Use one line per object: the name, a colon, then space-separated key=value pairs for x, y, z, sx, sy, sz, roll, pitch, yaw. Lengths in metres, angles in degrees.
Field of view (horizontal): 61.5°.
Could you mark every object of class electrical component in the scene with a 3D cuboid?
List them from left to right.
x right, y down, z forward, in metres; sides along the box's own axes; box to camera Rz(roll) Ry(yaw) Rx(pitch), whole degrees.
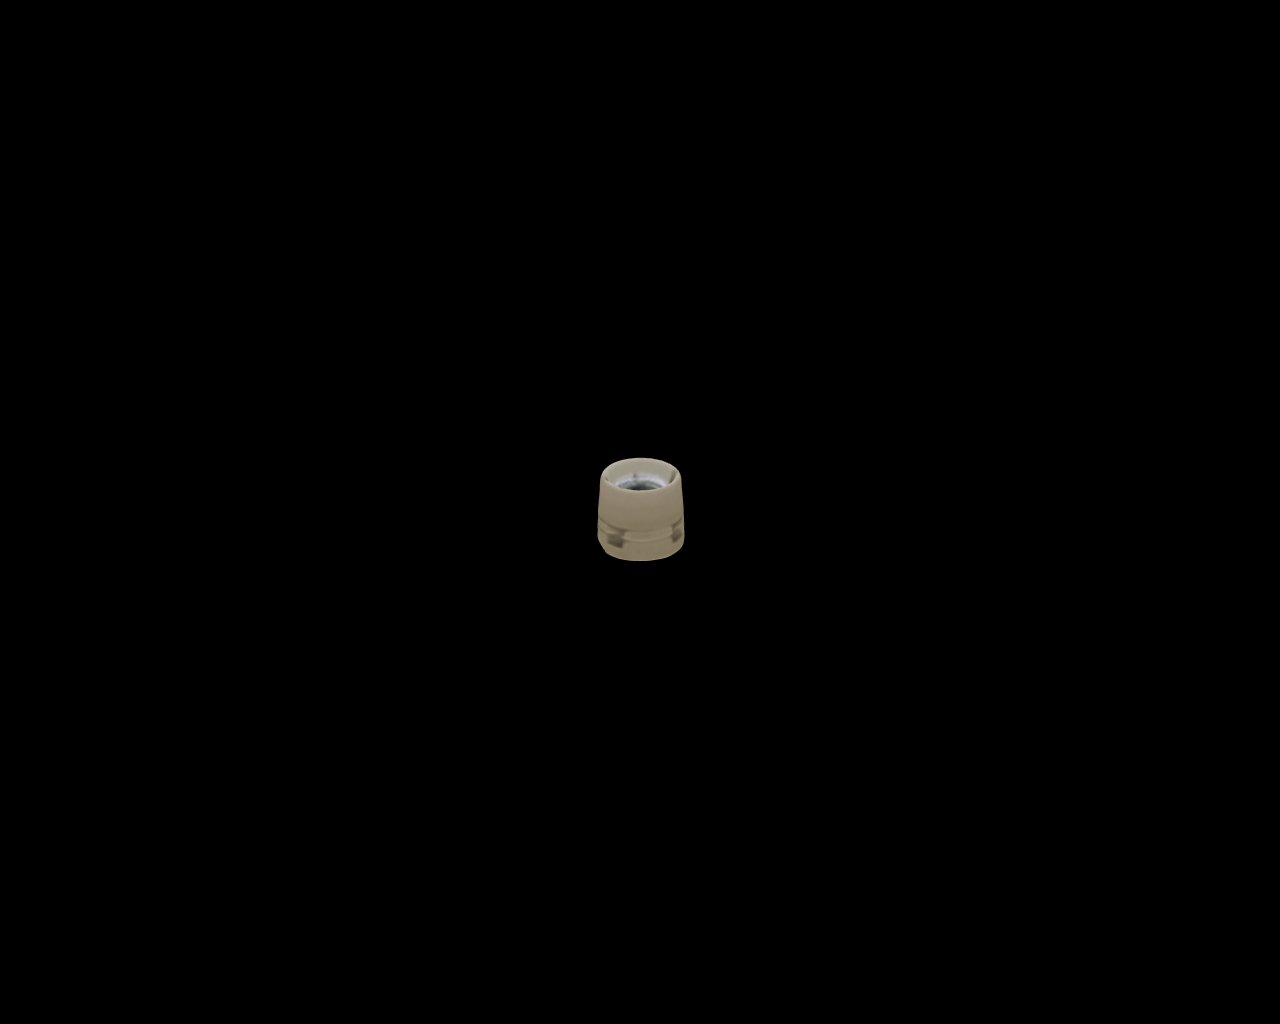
electrical component: x=0.001 y=-0.003 z=0.650 sx=0.055 sy=0.047 sz=0.055 roll=0 pitch=28 yaw=0
